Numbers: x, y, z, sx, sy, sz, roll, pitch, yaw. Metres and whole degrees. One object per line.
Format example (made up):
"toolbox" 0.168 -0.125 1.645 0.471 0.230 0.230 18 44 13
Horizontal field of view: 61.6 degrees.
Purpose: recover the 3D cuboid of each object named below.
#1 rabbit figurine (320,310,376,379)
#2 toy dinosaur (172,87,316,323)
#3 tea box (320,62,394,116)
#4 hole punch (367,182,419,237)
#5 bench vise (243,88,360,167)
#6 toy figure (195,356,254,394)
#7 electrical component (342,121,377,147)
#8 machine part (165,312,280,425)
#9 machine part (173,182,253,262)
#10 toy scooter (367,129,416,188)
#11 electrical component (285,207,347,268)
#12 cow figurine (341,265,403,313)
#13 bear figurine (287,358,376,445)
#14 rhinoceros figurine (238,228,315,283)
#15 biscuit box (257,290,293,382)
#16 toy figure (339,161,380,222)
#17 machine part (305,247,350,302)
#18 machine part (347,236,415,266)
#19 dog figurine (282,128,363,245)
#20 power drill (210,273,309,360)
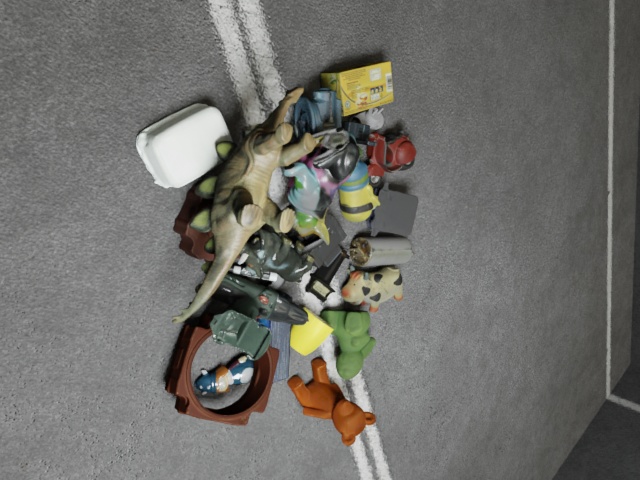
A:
"rabbit figurine" 0.071 0.263 1.362 0.159 0.121 0.170 15 76 -65
"toy dinosaur" -0.137 -0.062 0.935 0.105 0.199 0.471 30 78 -41
"tea box" 0.087 -0.348 1.232 0.169 0.068 0.098 -23 116 -36
"hole punch" 0.180 -0.074 1.397 0.116 0.092 0.142 13 96 -16
"bench vise" -0.041 -0.203 1.130 0.241 0.129 0.223 -7 118 -20
"toy figure" -0.194 0.292 1.165 0.154 0.058 0.064 -15 86 -38
"electrical component" 0.077 -0.242 1.218 0.075 0.119 0.047 -1 103 -40
"machine part" -0.193 0.261 1.086 0.201 0.087 0.201 23 72 -29
"machine part" -0.199 -0.032 1.068 0.179 0.056 0.179 -15 113 -39
"toy scooter" 0.168 -0.221 1.336 0.184 0.075 0.135 -33 129 -28
"electrical component" -0.003 -0.004 1.256 0.115 0.058 0.134 -48 129 -19
"cow figurine" 0.137 0.117 1.401 0.195 0.086 0.127 -16 118 -36
"bear figurine" 0.030 0.394 1.302 0.120 0.196 0.131 -32 120 -29
"rhinoceros figurine" -0.100 0.029 1.086 0.190 0.073 0.112 29 106 -42
"biscuit box" -0.105 0.218 1.221 0.063 0.059 0.202 -7 107 -40
"toy figure" 0.078 -0.127 1.280 0.089 0.082 0.179 -27 128 -13
"machine part" 0.021 0.080 1.316 0.084 0.039 0.139 35 79 -34
"machine part" 0.161 0.028 1.402 0.243 0.079 0.079 -3 104 -43
"dog figurine" 0.004 -0.096 1.077 0.192 0.109 0.219 -20 133 -1
"power drill" -0.124 0.145 1.055 0.232 0.207 0.086 28 111 -8
